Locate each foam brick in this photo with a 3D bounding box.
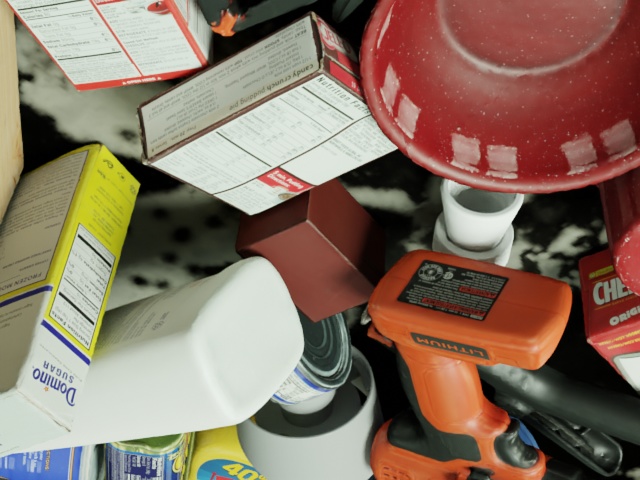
[{"bbox_3d":[-0.004,0.001,0.609,0.051,0.053,0.078,-22,131,28],"label":"foam brick"}]

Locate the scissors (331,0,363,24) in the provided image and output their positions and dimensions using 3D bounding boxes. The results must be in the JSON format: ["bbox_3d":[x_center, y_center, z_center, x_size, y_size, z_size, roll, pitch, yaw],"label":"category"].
[{"bbox_3d":[0.047,-0.173,0.439,0.202,0.016,0.096,-31,125,34],"label":"scissors"}]

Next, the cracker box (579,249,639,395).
[{"bbox_3d":[0.279,0.062,0.635,0.164,0.072,0.213,-25,131,31],"label":"cracker box"}]

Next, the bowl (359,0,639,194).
[{"bbox_3d":[0.099,-0.095,0.490,0.162,0.055,0.162,3,138,3],"label":"bowl"}]

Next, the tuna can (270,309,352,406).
[{"bbox_3d":[-0.016,0.054,0.645,0.034,0.086,0.086,-23,131,26],"label":"tuna can"}]

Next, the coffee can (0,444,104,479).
[{"bbox_3d":[-0.216,0.122,0.727,0.140,0.102,0.103,8,138,-3],"label":"coffee can"}]

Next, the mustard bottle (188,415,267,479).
[{"bbox_3d":[-0.055,0.167,0.794,0.096,0.058,0.192,24,134,-21],"label":"mustard bottle"}]

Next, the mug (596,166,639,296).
[{"bbox_3d":[0.188,-0.028,0.535,0.093,0.081,0.117,10,138,-5],"label":"mug"}]

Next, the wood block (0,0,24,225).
[{"bbox_3d":[-0.200,-0.086,0.505,0.090,0.090,0.206,9,138,-4],"label":"wood block"}]

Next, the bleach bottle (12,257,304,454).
[{"bbox_3d":[-0.139,0.078,0.608,0.251,0.102,0.068,-15,106,29],"label":"bleach bottle"}]

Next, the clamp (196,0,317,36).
[{"bbox_3d":[-0.018,-0.140,0.434,0.120,0.039,0.172,16,150,-31],"label":"clamp"}]

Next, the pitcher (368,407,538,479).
[{"bbox_3d":[0.075,0.221,0.801,0.149,0.145,0.243,-1,135,-11],"label":"pitcher"}]

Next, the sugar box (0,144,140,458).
[{"bbox_3d":[-0.157,0.032,0.567,0.093,0.176,0.048,-21,132,26],"label":"sugar box"}]

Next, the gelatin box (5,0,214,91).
[{"bbox_3d":[-0.098,-0.109,0.500,0.073,0.030,0.089,-6,153,12],"label":"gelatin box"}]

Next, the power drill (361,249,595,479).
[{"bbox_3d":[0.104,0.100,0.599,0.185,0.057,0.187,12,134,27],"label":"power drill"}]

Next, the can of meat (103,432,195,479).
[{"bbox_3d":[-0.114,0.123,0.720,0.057,0.102,0.084,7,136,-3],"label":"can of meat"}]

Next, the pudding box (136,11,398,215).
[{"bbox_3d":[-0.021,-0.059,0.537,0.114,0.039,0.089,-25,150,26],"label":"pudding box"}]

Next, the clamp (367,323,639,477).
[{"bbox_3d":[0.132,0.092,0.663,0.210,0.036,0.165,29,163,-4],"label":"clamp"}]
